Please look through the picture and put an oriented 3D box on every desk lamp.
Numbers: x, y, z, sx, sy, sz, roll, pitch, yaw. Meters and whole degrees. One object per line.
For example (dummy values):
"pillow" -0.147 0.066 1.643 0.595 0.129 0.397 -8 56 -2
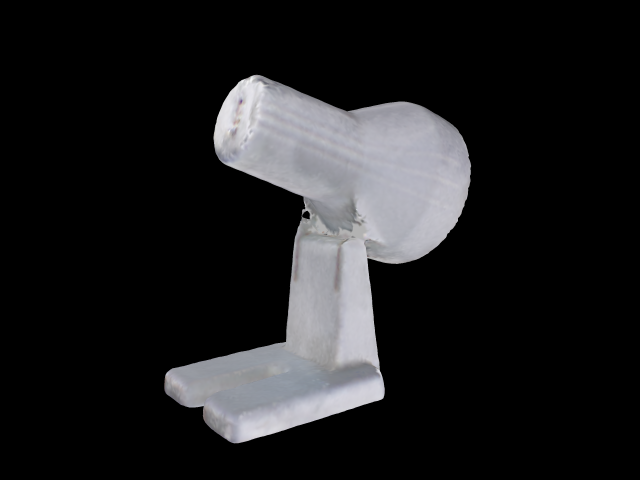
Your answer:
"desk lamp" 0.004 0.001 0.400 0.204 0.213 0.117 -5 8 -40
